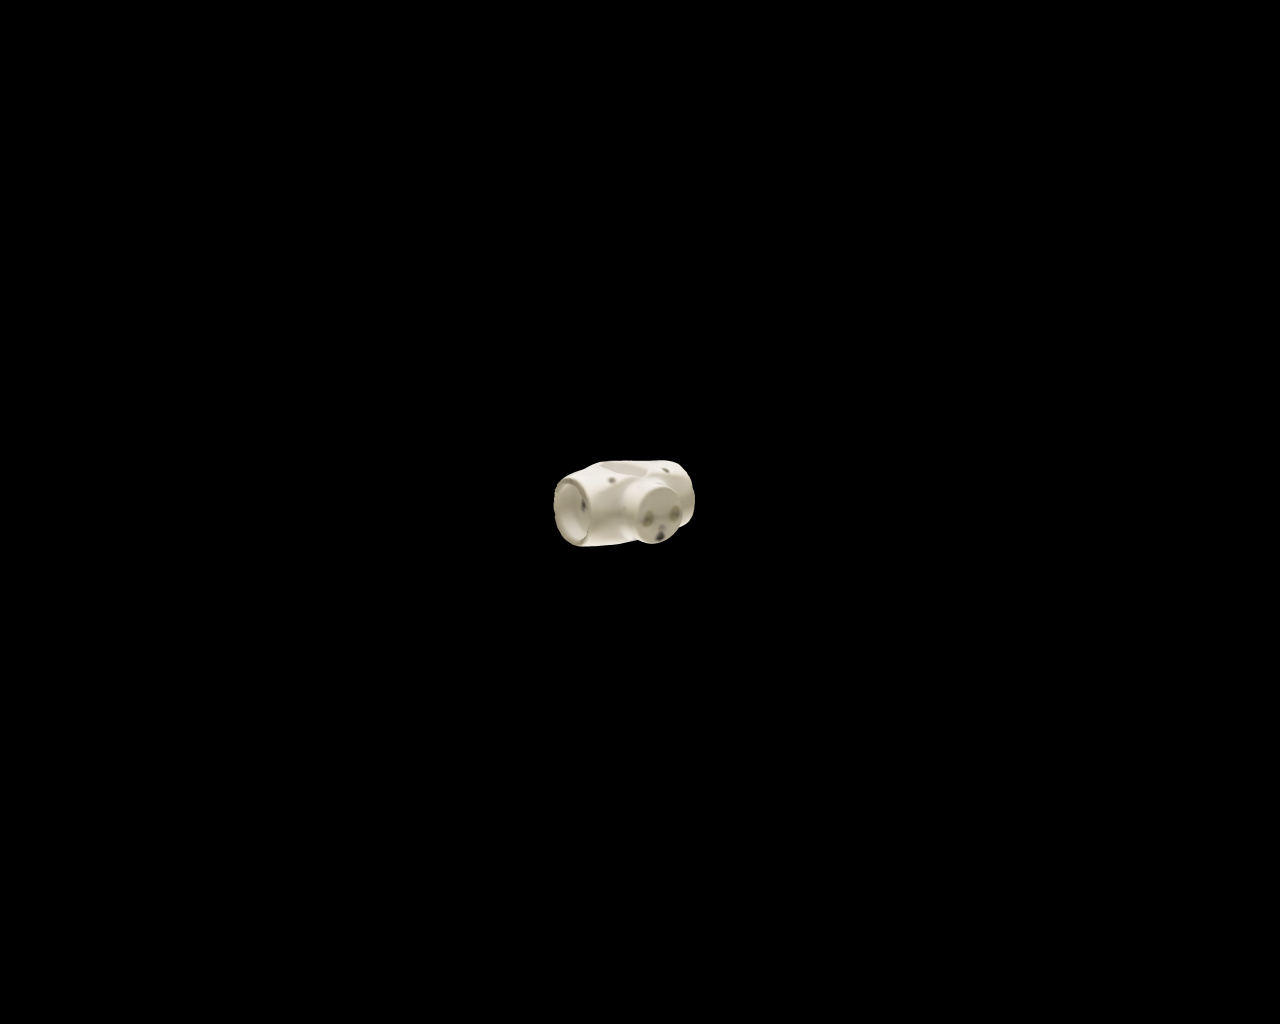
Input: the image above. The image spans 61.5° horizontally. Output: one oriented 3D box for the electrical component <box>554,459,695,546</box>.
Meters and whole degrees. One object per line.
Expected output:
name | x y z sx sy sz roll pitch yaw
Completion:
electrical component | 0.001 -0.003 0.650 0.077 0.043 0.079 -10 18 -33
